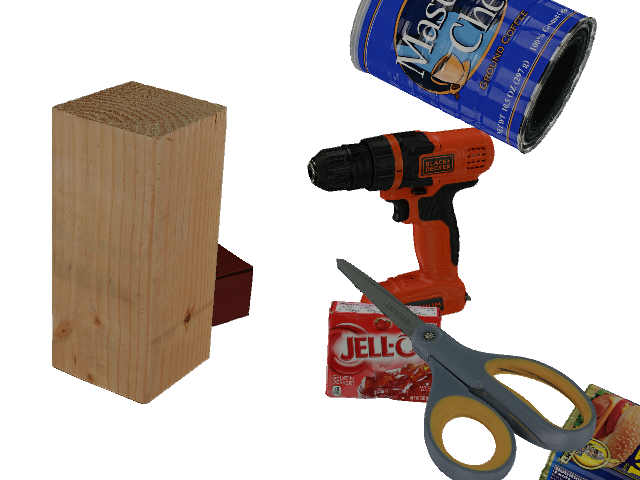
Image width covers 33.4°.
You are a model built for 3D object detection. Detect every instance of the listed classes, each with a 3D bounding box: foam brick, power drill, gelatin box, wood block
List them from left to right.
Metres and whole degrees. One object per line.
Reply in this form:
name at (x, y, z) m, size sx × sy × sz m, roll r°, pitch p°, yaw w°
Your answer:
wood block at (-0.133, 0.000, 0.779) m, size 0.090 × 0.206 × 0.090 m, roll 18°, pitch 27°, yaw 23°
foam brick at (-0.107, 0.036, 0.983) m, size 0.052 × 0.051 × 0.078 m, roll -16°, pitch 34°, yaw -38°
gelatin box at (0.050, 0.089, 0.849) m, size 0.089 × 0.073 × 0.030 m, roll 3°, pitch 15°, yaw 4°
power drill at (0.077, -0.013, 1.024) m, size 0.184 × 0.188 × 0.057 m, roll -8°, pitch 26°, yaw -17°

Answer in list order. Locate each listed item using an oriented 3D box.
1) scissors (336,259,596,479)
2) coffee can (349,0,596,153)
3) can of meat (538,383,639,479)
scissors at (0.054, 0.071, 0.592) m, size 0.202 × 0.016 × 0.096 m, roll 25°, pitch 49°, yaw 36°
coffee can at (0.106, -0.138, 0.752) m, size 0.140 × 0.103 × 0.102 m, roll 30°, pitch 11°, yaw 19°
can of meat at (0.219, 0.162, 0.789) m, size 0.084 × 0.057 × 0.101 m, roll 23°, pitch 40°, yaw 24°
